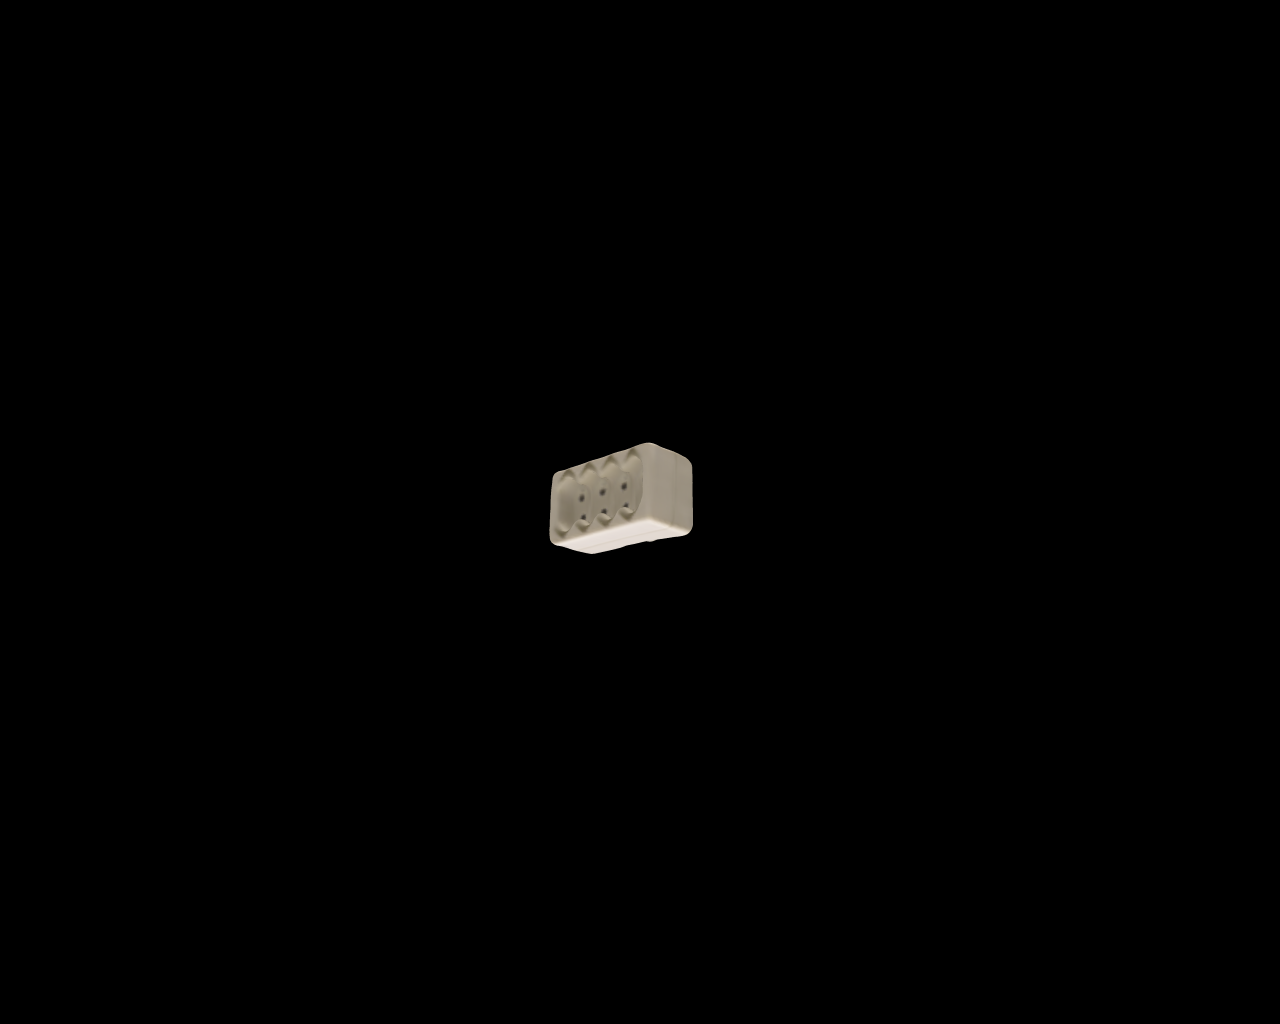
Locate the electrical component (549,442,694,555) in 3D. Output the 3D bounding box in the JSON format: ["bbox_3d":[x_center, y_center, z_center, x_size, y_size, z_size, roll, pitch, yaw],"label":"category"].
[{"bbox_3d":[0.001,-0.003,0.650,0.083,0.047,0.076,-14,-22,40],"label":"electrical component"}]
